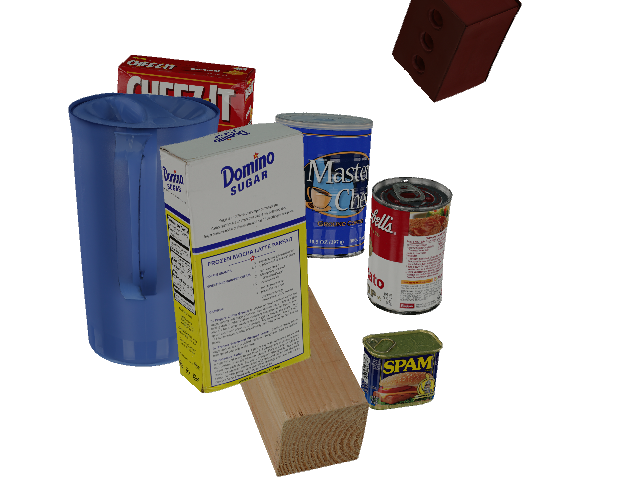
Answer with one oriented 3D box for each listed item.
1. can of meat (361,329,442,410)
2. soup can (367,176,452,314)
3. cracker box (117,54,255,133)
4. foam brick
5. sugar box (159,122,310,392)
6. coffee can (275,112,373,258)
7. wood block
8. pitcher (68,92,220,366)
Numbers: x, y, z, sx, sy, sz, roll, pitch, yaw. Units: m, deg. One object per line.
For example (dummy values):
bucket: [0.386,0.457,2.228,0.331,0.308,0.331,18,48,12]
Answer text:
can of meat: [0.104,0.169,1.395,0.102,0.084,0.057,-4,24,-18]
soup can: [0.076,0.004,0.921,0.068,0.102,0.068,1,26,-1]
cracker box: [-0.174,-0.117,1.357,0.164,0.214,0.072,7,23,3]
foam brick: [0.091,-0.143,0.729,0.051,0.053,0.078,-27,-25,-27]
sugar box: [-0.057,0.012,0.744,0.093,0.176,0.048,-17,26,-31]
coffee can: [0.000,-0.060,1.132,0.103,0.140,0.103,3,12,-1]
wood block: [-0.032,0.131,1.114,0.090,0.090,0.206,-9,42,-19]
pitcher: [-0.163,-0.007,0.978,0.145,0.243,0.148,21,27,39]
